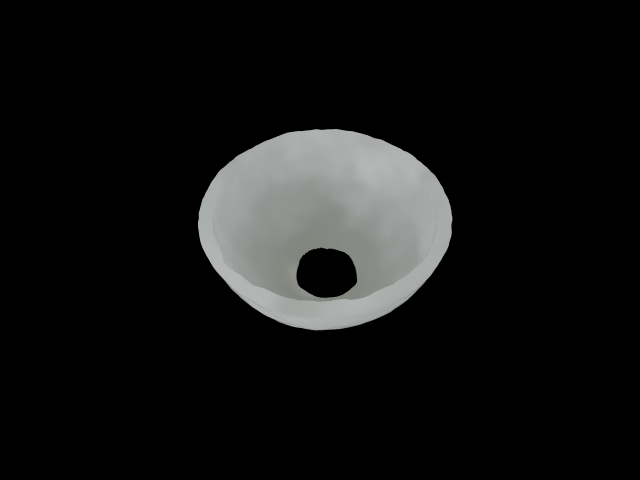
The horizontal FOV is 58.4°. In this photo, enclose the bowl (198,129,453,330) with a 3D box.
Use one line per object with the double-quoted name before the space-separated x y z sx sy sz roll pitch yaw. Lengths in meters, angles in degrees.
"bowl" 0.004 0.001 0.400 0.167 0.075 0.167 0 49 0
